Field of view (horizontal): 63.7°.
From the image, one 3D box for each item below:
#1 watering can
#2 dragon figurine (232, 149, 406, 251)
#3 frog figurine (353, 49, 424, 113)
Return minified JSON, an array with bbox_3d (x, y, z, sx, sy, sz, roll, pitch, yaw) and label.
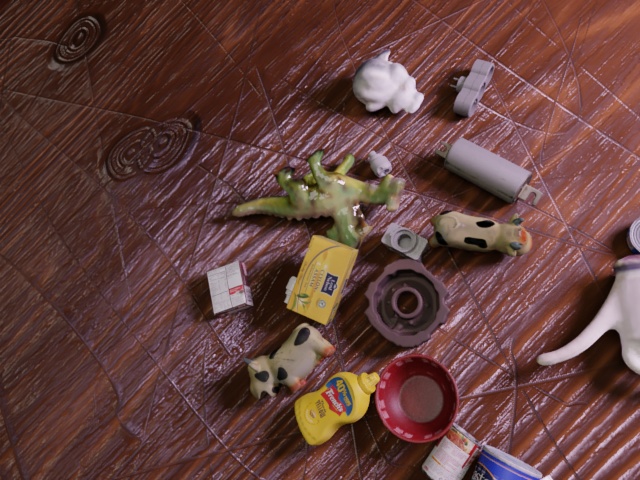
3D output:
[{"bbox_3d":[0.565,0.133,0.909,0.347,0.102,0.228,-1,71,17],"label":"watering can"},{"bbox_3d":[0.004,-0.059,1.174,0.407,0.122,0.246,-28,74,17],"label":"dragon figurine"},{"bbox_3d":[0.156,-0.351,1.210,0.135,0.123,0.161,-45,70,37],"label":"frog figurine"}]
